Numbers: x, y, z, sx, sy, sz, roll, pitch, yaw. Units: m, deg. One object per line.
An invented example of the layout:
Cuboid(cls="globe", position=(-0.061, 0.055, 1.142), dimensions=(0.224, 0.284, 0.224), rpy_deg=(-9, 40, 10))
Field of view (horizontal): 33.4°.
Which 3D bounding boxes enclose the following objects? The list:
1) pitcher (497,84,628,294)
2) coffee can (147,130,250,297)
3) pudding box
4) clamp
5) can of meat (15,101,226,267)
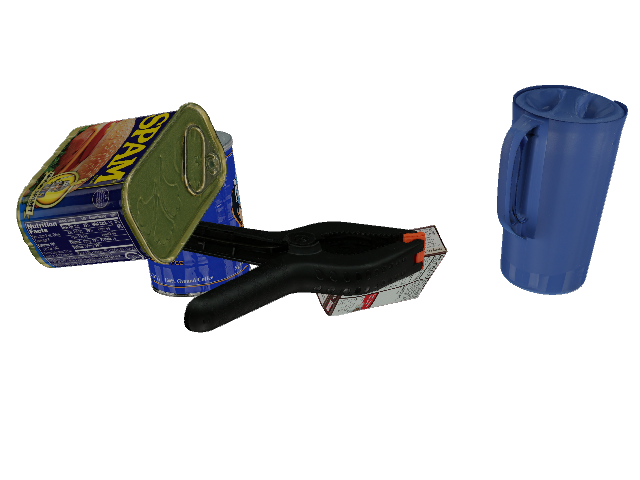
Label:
Cuboid(cls="pitcher", position=(0.279, -0.057, 1.299), dimensions=(0.149, 0.243, 0.145), rpy_deg=(4, 27, 1))
Cuboid(cls="coffee can", position=(-0.128, -0.028, 1.053), dimensions=(0.103, 0.140, 0.103), rpy_deg=(-6, 20, 2))
Cuboid(cls="pudding box", position=(0.060, 0.031, 1.074), dimensions=(0.113, 0.039, 0.090), rpy_deg=(-12, -31, -26))
Cuboid(cls="clamp", position=(-0.023, 0.011, 0.822), dimensions=(0.209, 0.036, 0.165), rpy_deg=(-8, 27, -21))
Cuboid(cls="can of meat", position=(-0.114, -0.030, 0.615), dimensions=(0.084, 0.057, 0.102), rpy_deg=(-6, 36, 27))
